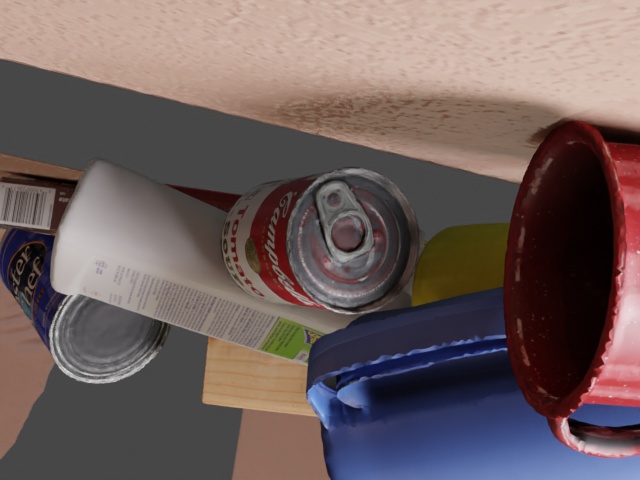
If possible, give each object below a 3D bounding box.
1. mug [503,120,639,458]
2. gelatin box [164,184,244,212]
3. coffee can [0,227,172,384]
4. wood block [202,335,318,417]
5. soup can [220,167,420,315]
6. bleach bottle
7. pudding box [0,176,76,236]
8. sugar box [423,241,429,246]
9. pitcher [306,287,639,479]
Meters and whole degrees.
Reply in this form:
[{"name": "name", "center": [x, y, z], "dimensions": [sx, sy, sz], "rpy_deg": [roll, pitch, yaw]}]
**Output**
[{"name": "mug", "center": [0.110, 0.023, 0.344], "dimensions": [0.081, 0.117, 0.093], "rpy_deg": [5, -154, -9]}, {"name": "gelatin box", "center": [-0.068, -0.014, 0.716], "dimensions": [0.073, 0.030, 0.089], "rpy_deg": [9, 176, -3]}, {"name": "coffee can", "center": [-0.197, 0.039, 0.883], "dimensions": [0.102, 0.103, 0.140], "rpy_deg": [13, -163, -38]}, {"name": "wood block", "center": [0.027, 0.090, 0.794], "dimensions": [0.206, 0.090, 0.090], "rpy_deg": [2, 171, 23]}, {"name": "soup can", "center": [-0.004, 0.001, 0.536], "dimensions": [0.068, 0.068, 0.102], "rpy_deg": [11, 175, -23]}, {"name": "bleach bottle", "center": [-0.031, 0.035, 0.638], "dimensions": [0.250, 0.068, 0.103], "rpy_deg": [22, 155, -6]}, {"name": "pudding box", "center": [-0.175, -0.019, 0.803], "dimensions": [0.113, 0.039, 0.090], "rpy_deg": [9, 177, 8]}, {"name": "sugar box", "center": [0.126, 0.030, 0.788], "dimensions": [0.176, 0.048, 0.093], "rpy_deg": [8, 175, 21]}, {"name": "pitcher", "center": [0.122, 0.067, 0.467], "dimensions": [0.243, 0.145, 0.149], "rpy_deg": [-19, -174, 35]}]
